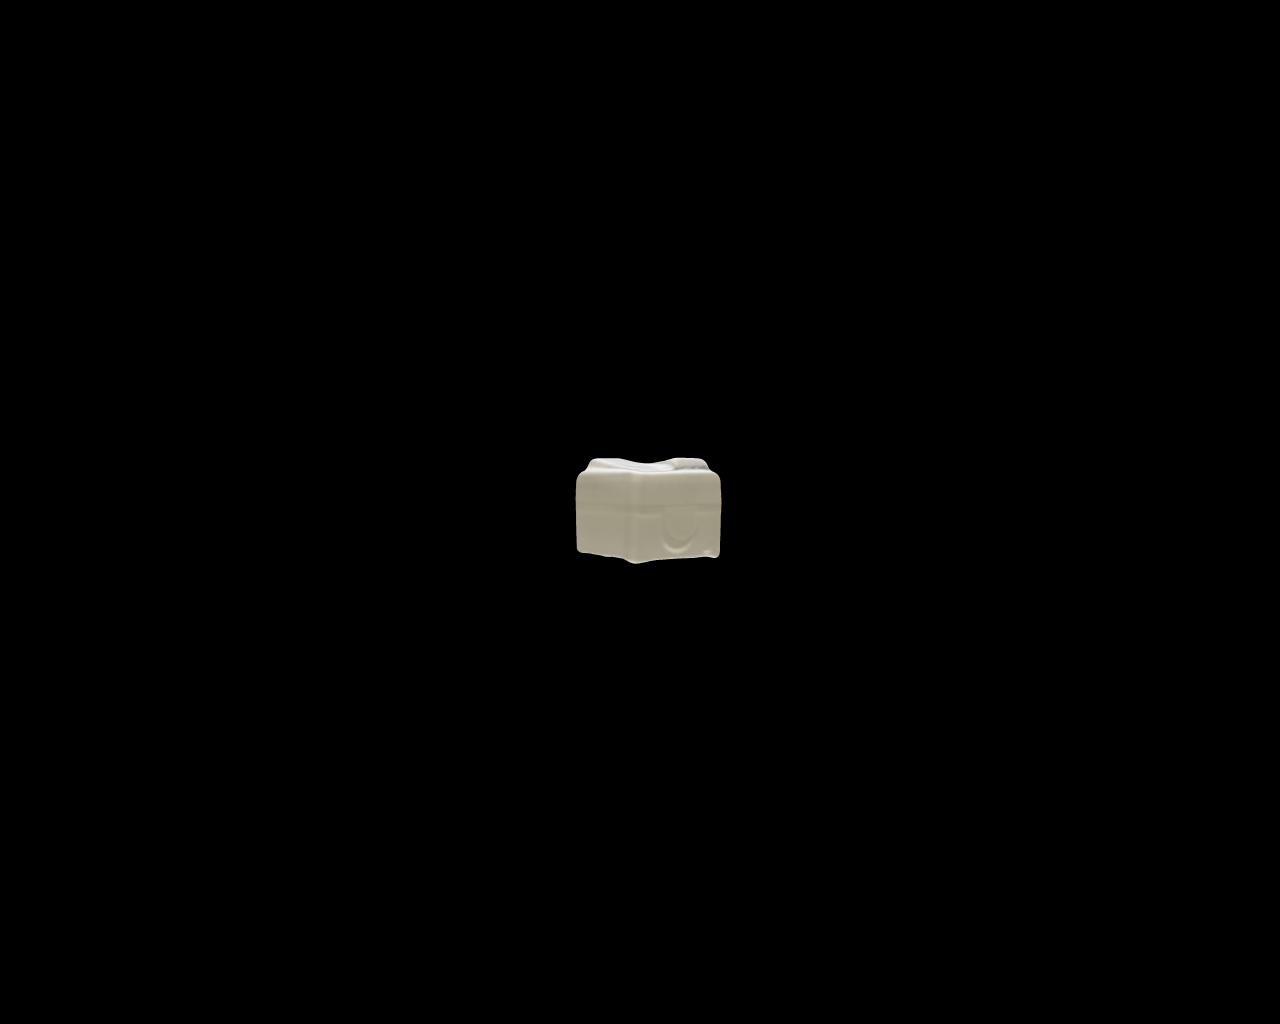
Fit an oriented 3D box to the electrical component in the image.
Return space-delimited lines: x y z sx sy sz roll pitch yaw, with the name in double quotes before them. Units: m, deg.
"electrical component" 0.001 -0.003 0.650 0.062 0.061 0.096 -1 3 -28
